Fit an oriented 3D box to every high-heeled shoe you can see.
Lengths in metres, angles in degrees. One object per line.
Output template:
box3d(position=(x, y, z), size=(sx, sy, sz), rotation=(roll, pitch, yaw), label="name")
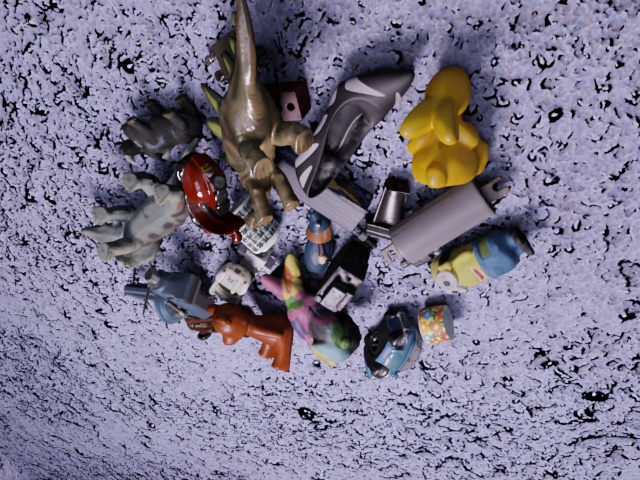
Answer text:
box3d(position=(0.049, -0.164, 0.852), size=(0.086, 0.145, 0.249), rotation=(19, 152, -37), label="high-heeled shoe")

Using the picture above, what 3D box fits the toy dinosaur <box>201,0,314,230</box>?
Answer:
box3d(position=(-0.109, -0.179, 0.834), size=(0.199, 0.105, 0.470), rotation=(49, 150, 25), label="toy dinosaur")

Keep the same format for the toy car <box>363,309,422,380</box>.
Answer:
box3d(position=(0.163, 0.226, 1.149), size=(0.103, 0.109, 0.161), rotation=(17, 122, -21), label="toy car")

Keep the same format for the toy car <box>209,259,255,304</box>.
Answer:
box3d(position=(-0.197, 0.100, 1.184), size=(0.073, 0.056, 0.201), rotation=(32, 151, -5), label="toy car")

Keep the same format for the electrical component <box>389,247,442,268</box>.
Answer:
box3d(position=(0.182, 0.019, 1.024), size=(0.094, 0.021, 0.063), rotation=(-30, 110, 36), label="electrical component")

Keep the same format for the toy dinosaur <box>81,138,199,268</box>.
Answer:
box3d(position=(-0.330, -0.062, 1.093), size=(0.405, 0.192, 0.131), rotation=(-31, 82, 21), label="toy dinosaur")

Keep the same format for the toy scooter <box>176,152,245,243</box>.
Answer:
box3d(position=(-0.190, -0.065, 0.967), size=(0.135, 0.075, 0.183), rotation=(37, 146, 29), label="toy scooter")

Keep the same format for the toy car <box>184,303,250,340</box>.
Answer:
box3d(position=(-0.251, 0.204, 1.316), size=(0.202, 0.053, 0.089), rotation=(-9, 125, 26), label="toy car")

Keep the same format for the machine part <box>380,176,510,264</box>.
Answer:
box3d(position=(0.206, -0.034, 0.917), size=(0.243, 0.079, 0.079), rotation=(-33, 109, 24), label="machine part")

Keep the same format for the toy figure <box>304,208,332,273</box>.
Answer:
box3d(position=(-0.004, -0.004, 1.055), size=(0.064, 0.058, 0.154), rotation=(30, 138, 26), label="toy figure")

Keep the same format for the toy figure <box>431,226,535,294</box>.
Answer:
box3d(position=(0.285, 0.036, 0.961), size=(0.180, 0.089, 0.082), rotation=(-33, 98, 28), label="toy figure")

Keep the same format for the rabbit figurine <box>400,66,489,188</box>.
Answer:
box3d(position=(0.181, -0.173, 0.812), size=(0.122, 0.162, 0.173), rotation=(16, 113, 31), label="rabbit figurine")

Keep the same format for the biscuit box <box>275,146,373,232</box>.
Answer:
box3d(position=(-0.005, -0.100, 0.981), size=(0.203, 0.059, 0.062), rotation=(32, 131, -5), label="biscuit box")

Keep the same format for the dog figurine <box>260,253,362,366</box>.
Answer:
box3d(position=(-0.025, 0.136, 1.108), size=(0.108, 0.192, 0.219), rotation=(-40, 114, -8), label="dog figurine")

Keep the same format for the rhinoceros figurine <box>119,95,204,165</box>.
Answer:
box3d(position=(-0.305, -0.203, 1.019), size=(0.190, 0.073, 0.112), rotation=(-10, 132, 25), label="rhinoceros figurine")

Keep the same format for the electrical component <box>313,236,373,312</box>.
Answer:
box3d(position=(0.044, 0.073, 1.046), size=(0.058, 0.134, 0.115), rotation=(31, 128, -4), label="electrical component")

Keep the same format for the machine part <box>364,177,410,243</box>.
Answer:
box3d(position=(0.126, -0.051, 0.983), size=(0.084, 0.039, 0.138), rotation=(24, 132, 10), label="machine part")

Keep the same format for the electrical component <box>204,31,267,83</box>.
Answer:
box3d(position=(-0.139, -0.298, 0.896), size=(0.102, 0.045, 0.078), rotation=(-30, 82, 33), label="electrical component")

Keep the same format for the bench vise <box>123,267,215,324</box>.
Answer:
box3d(position=(-0.362, 0.121, 1.223), size=(0.241, 0.129, 0.223), rotation=(2, 166, 27), label="bench vise")

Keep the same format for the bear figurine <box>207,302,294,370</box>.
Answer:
box3d(position=(-0.159, 0.211, 1.200), size=(0.196, 0.120, 0.131), rotation=(10, 95, -32), label="bear figurine")
